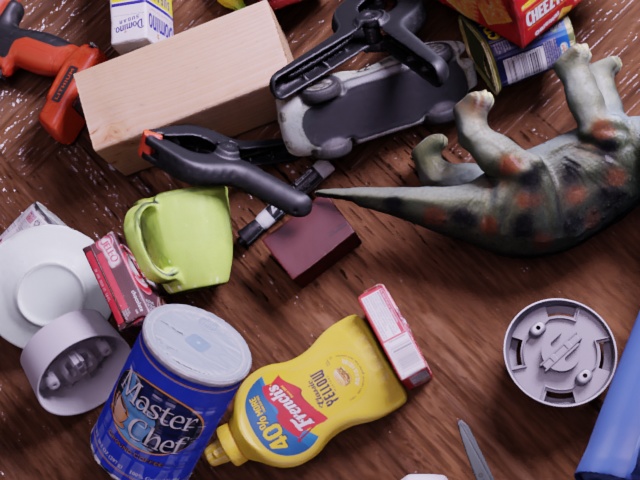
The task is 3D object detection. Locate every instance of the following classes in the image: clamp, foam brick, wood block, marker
[{"bbox_3d":[-0.084,-0.069,1.012,0.171,0.039,0.120,4,31,-18],"label":"clamp"},{"bbox_3d":[-0.007,0.001,1.032,0.078,0.051,0.053,-37,75,0],"label":"foam brick"},{"bbox_3d":[-0.127,-0.149,1.072,0.206,0.090,0.091,-20,73,6],"label":"wood block"},{"bbox_3d":[0.041,-0.196,1.020,0.165,0.036,0.210,-6,37,11],"label":"clamp"},{"bbox_3d":[-0.036,-0.037,1.064,0.121,0.020,0.020,-42,73,-1],"label":"marker"}]

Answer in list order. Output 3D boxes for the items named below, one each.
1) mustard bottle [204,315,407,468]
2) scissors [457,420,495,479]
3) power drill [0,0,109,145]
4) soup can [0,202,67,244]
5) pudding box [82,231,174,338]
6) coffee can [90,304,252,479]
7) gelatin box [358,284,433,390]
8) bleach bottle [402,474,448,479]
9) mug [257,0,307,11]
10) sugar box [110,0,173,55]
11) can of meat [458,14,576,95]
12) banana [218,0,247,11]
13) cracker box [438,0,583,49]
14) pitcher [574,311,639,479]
[{"bbox_3d":[-0.022,0.156,0.994,0.191,0.058,0.096,-31,78,3],"label":"mustard bottle"},{"bbox_3d":[0.180,0.248,0.926,0.096,0.016,0.202,-9,93,-2],"label":"scissors"},{"bbox_3d":[-0.330,-0.173,1.133,0.188,0.057,0.184,27,83,16],"label":"power drill"},{"bbox_3d":[-0.298,0.020,1.075,0.102,0.068,0.068,-46,73,-3],"label":"soup can"},{"bbox_3d":[-0.176,0.049,1.020,0.039,0.113,0.090,-28,74,1],"label":"pudding box"},{"bbox_3d":[-0.136,0.144,0.965,0.103,0.102,0.140,37,117,17],"label":"coffee can"},{"bbox_3d":[0.070,0.090,0.984,0.030,0.073,0.089,-28,72,2],"label":"gelatin box"},{"bbox_3d":[0.034,0.281,0.951,0.251,0.068,0.102,-21,75,3],"label":"bleach bottle"},{"bbox_3d":[-0.040,-0.276,1.069,0.093,0.117,0.081,-9,104,39],"label":"mug"},{"bbox_3d":[-0.186,-0.268,1.111,0.048,0.093,0.176,-10,76,9],"label":"sugar box"},{"bbox_3d":[0.189,-0.192,1.021,0.084,0.057,0.102,-21,33,2],"label":"can of meat"},{"bbox_3d":[-0.078,-0.327,1.137,0.069,0.037,0.198,16,81,-4],"label":"banana"},{"bbox_3d":[0.172,-0.292,1.011,0.164,0.072,0.214,-39,50,-11],"label":"cracker box"},{"bbox_3d":[0.311,0.110,0.888,0.145,0.149,0.242,28,73,-15],"label":"pitcher"}]
